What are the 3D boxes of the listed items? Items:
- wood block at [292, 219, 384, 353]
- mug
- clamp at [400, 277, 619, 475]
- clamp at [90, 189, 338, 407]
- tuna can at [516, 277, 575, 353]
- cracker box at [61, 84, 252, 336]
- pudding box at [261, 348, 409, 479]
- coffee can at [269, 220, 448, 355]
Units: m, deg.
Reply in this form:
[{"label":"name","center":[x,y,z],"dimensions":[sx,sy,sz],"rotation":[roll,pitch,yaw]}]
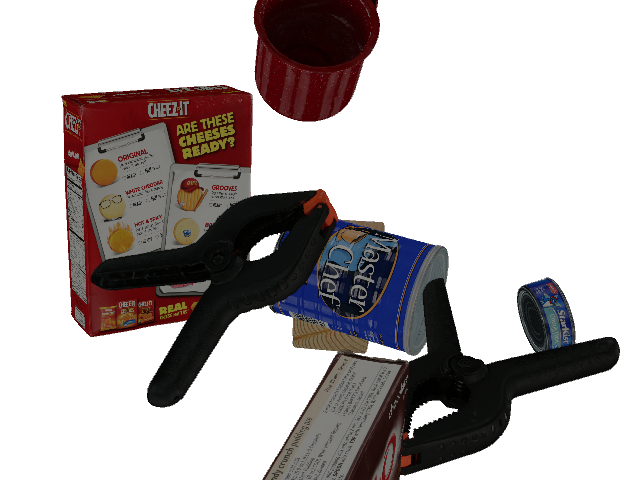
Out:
[{"label":"wood block","center":[0.026,0.051,1.328],"dimensions":[0.091,0.090,0.206],"rotation":[4,22,6]},{"label":"mug","center":[0.000,-0.152,0.820],"dimensions":[0.093,0.117,0.081],"rotation":[40,-24,11]},{"label":"clamp","center":[0.099,0.098,0.786],"dimensions":[0.165,0.036,0.209],"rotation":[23,40,36]},{"label":"clamp","center":[-0.062,0.030,0.692],"dimensions":[0.171,0.120,0.039],"rotation":[-27,-29,6]},{"label":"tuna can","center":[0.253,0.087,1.202],"dimensions":[0.033,0.086,0.086],"rotation":[-15,2,-7]},{"label":"cracker box","center":[-0.150,-0.031,0.990],"dimensions":[0.163,0.214,0.072],"rotation":[-8,19,-29]},{"label":"pudding box","center":[0.006,0.114,0.466],"dimensions":[0.039,0.090,0.113],"rotation":[10,29,14]},{"label":"coffee can","center":[0.035,0.037,0.984],"dimensions":[0.140,0.103,0.102],"rotation":[16,5,19]}]
